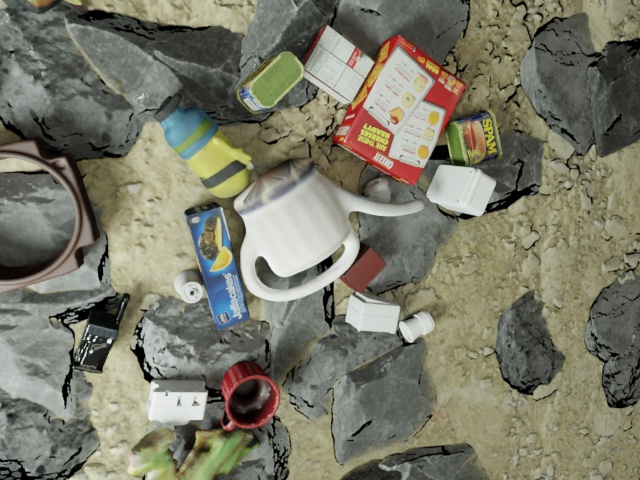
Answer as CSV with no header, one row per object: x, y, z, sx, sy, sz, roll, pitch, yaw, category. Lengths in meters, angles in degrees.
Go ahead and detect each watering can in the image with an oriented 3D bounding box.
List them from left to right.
0.003,-0.045,0.884,0.349,0.105,0.222,-34,107,-10,watering can

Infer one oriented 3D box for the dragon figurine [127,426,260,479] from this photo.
-0.186,0.442,0.890,0.404,0.123,0.245,43,76,-38,dragon figurine
